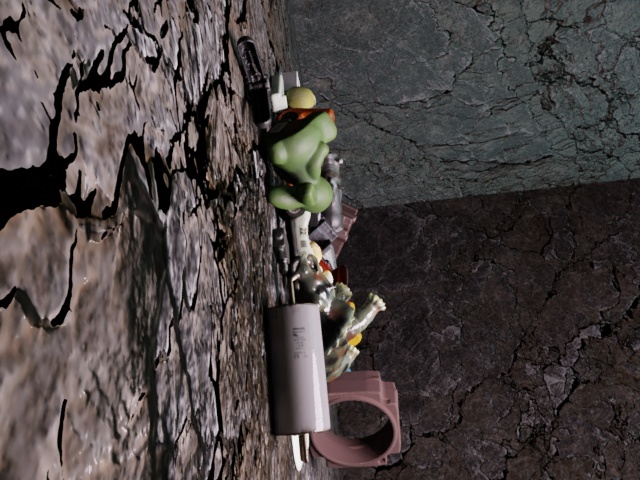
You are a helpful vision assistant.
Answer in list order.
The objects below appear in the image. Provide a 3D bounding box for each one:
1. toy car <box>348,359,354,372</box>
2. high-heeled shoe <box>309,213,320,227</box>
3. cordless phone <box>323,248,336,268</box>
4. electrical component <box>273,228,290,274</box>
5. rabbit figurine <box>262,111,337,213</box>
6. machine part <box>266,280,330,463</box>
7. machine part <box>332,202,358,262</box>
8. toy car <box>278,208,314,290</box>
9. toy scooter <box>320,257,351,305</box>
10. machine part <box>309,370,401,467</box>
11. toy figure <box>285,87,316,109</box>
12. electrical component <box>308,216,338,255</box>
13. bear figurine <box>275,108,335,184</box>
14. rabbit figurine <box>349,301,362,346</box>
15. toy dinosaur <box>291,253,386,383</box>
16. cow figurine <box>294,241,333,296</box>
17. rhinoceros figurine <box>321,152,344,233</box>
[{"bbox_3d":[0.005,0.250,1.254,0.103,0.109,0.161,-23,-105,56],"label":"toy car"},{"bbox_3d":[-0.030,-0.096,1.185,0.248,0.086,0.145,117,-7,-60],"label":"high-heeled shoe"},{"bbox_3d":[-0.027,0.088,1.289,0.184,0.089,0.146,-37,123,-65],"label":"cordless phone"},{"bbox_3d":[-0.069,0.010,0.944,0.063,0.021,0.094,81,4,-51],"label":"electrical component"},{"bbox_3d":[-0.022,-0.115,0.933,0.170,0.121,0.159,66,28,-29],"label":"rabbit figurine"},{"bbox_3d":[-0.031,0.175,0.735,0.079,0.079,0.243,76,9,-75],"label":"machine part"},{"bbox_3d":[0.048,-0.015,1.450,0.179,0.056,0.179,23,91,-88],"label":"machine part"},{"bbox_3d":[-0.042,-0.003,1.022,0.073,0.056,0.201,152,-67,-74],"label":"toy car"},{"bbox_3d":[0.014,0.086,1.230,0.183,0.075,0.135,45,43,-24],"label":"toy scooter"},{"bbox_3d":[0.071,0.388,1.158,0.087,0.202,0.200,-85,169,-69],"label":"machine part"},{"bbox_3d":[-0.050,-0.265,1.255,0.089,0.082,0.180,-123,-141,-63],"label":"toy figure"},{"bbox_3d":[-0.002,-0.004,1.162,0.047,0.075,0.119,47,10,-9],"label":"electrical component"},{"bbox_3d":[-0.034,-0.185,1.167,0.120,0.132,0.195,-58,151,-33],"label":"bear figurine"},{"bbox_3d":[0.024,0.239,1.419,0.122,0.162,0.173,173,-71,-80],"label":"rabbit figurine"},{"bbox_3d":[0.002,0.197,0.988,0.192,0.131,0.404,-35,148,-36],"label":"toy dinosaur"},{"bbox_3d":[-0.027,0.089,1.102,0.068,0.098,0.167,18,-54,62],"label":"cow figurine"},{"bbox_3d":[0.019,-0.110,1.262,0.112,0.073,0.190,-105,-167,-87],"label":"rhinoceros figurine"}]
